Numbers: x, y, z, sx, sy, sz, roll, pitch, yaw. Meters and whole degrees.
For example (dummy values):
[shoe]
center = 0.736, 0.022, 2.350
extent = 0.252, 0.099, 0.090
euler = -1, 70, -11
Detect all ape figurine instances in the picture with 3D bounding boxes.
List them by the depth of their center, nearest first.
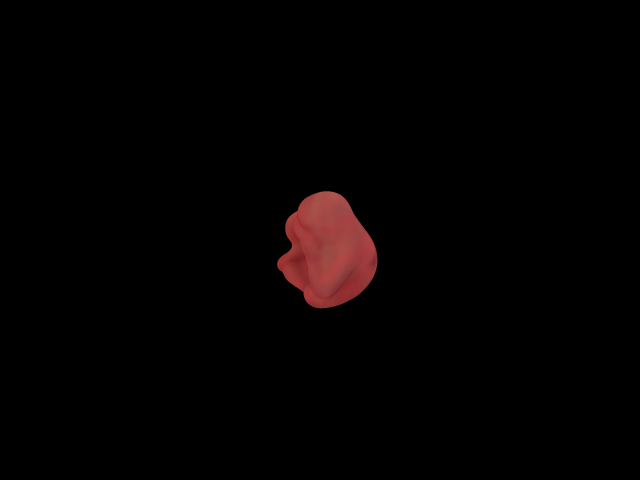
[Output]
[ape figurine]
center = 0.004, 0.001, 0.400
extent = 0.076, 0.092, 0.078
euler = 2, 50, 2
